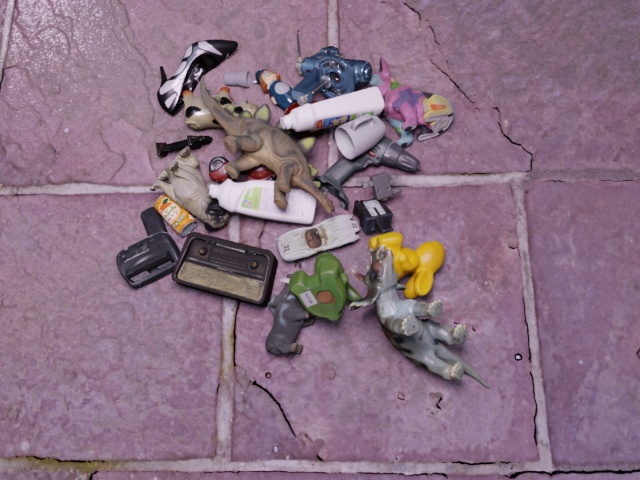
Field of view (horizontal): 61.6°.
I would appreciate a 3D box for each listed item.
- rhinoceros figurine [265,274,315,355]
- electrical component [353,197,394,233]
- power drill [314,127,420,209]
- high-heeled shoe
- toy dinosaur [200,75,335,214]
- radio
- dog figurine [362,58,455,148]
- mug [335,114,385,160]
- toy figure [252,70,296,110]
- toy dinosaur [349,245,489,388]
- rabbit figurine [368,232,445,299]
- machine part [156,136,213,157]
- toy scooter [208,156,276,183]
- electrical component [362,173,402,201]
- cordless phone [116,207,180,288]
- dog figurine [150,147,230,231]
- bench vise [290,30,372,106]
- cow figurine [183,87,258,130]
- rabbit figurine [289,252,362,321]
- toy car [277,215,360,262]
[{"bbox_3d":[-0.071,0.173,1.245,0.112,0.073,0.190,11,78,17],"label":"rhinoceros figurine"},{"bbox_3d":[0.134,-0.049,1.270,0.075,0.047,0.119,-15,50,-20],"label":"electrical component"},{"bbox_3d":[0.102,-0.178,1.321,0.232,0.086,0.207,37,84,12],"label":"power drill"},{"bbox_3d":[-0.317,-0.429,1.415,0.249,0.086,0.145,-21,78,3],"label":"high-heeled shoe"},{"bbox_3d":[-0.138,-0.224,1.259,0.471,0.105,0.198,40,51,4],"label":"toy dinosaur"},{"bbox_3d":[-0.220,0.069,1.276,0.230,0.073,0.131,14,77,7],"label":"radio"},{"bbox_3d":[0.213,-0.358,1.350,0.192,0.108,0.219,-20,71,-4],"label":"dog figurine"},{"bbox_3d":[0.100,-0.256,1.262,0.107,0.109,0.081,-30,62,-23],"label":"mug"},{"bbox_3d":[-0.116,-0.399,1.407,0.154,0.057,0.064,47,44,15],"label":"toy figure"},{"bbox_3d":[0.203,0.199,1.172,0.131,0.192,0.404,-47,118,-20],"label":"toy dinosaur"},{"bbox_3d":[0.211,0.052,1.237,0.173,0.122,0.162,-8,78,-15],"label":"rabbit figurine"},{"bbox_3d":[-0.349,-0.244,1.374,0.139,0.084,0.039,-11,103,9],"label":"machine part"},{"bbox_3d":[-0.184,-0.150,1.333,0.184,0.075,0.135,-10,75,4],"label":"toy scooter"},{"bbox_3d":[0.146,-0.125,1.274,0.094,0.021,0.063,-17,101,-13],"label":"electrical component"},{"bbox_3d":[-0.432,0.009,1.313,0.147,0.088,0.184,-27,64,-3],"label":"cordless phone"},{"bbox_3d":[-0.302,-0.123,1.337,0.190,0.121,0.172,41,35,-21],"label":"dog figurine"},{"bbox_3d":[-0.001,-0.401,1.327,0.224,0.128,0.240,25,53,22],"label":"bench vise"},{"bbox_3d":[-0.252,-0.321,1.378,0.195,0.085,0.127,-4,69,0],"label":"cow figurine"},{"bbox_3d":[0.028,0.094,1.222,0.121,0.170,0.159,-32,109,21],"label":"rabbit figurine"},{"bbox_3d":[-0.003,-0.004,1.291,0.202,0.056,0.073,-18,74,-1],"label":"toy car"}]
